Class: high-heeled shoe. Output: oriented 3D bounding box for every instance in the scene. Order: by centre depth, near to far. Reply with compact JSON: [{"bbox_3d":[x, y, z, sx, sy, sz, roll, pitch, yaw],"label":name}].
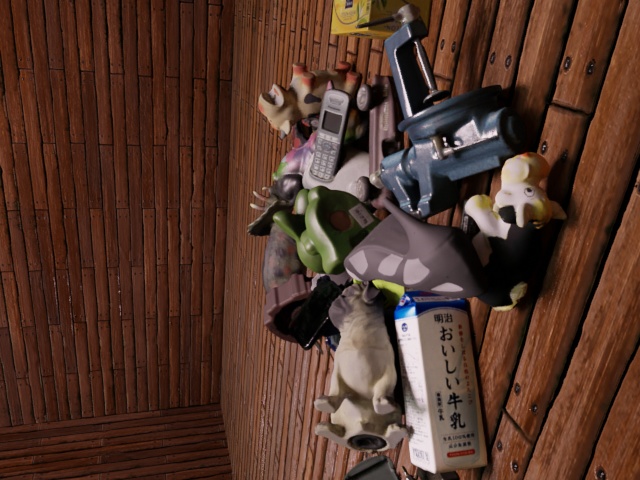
[{"bbox_3d":[0.110,0.037,0.639,0.145,0.086,0.248,45,163,14],"label":"high-heeled shoe"}]

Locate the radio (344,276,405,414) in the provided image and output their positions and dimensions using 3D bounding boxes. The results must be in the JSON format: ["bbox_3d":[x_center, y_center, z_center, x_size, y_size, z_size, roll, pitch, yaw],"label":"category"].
[{"bbox_3d":[0.100,0.152,0.859,0.131,0.073,0.230,111,151,-51],"label":"radio"}]

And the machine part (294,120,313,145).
[{"bbox_3d":[-0.012,-0.192,1.116,0.138,0.039,0.084,46,-163,-39],"label":"machine part"}]

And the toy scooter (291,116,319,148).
[{"bbox_3d":[-0.026,-0.253,1.245,0.184,0.075,0.135,-122,36,-67],"label":"toy scooter"}]

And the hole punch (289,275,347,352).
[{"bbox_3d":[0.023,0.132,0.878,0.115,0.092,0.142,-58,18,1],"label":"hole punch"}]

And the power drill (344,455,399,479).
[{"bbox_3d":[0.097,0.395,0.787,0.232,0.086,0.207,-119,10,-46],"label":"power drill"}]

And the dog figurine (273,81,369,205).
[{"bbox_3d":[0.001,-0.177,0.998,0.108,0.192,0.219,-83,-8,-50],"label":"dog figurine"}]

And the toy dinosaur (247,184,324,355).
[{"bbox_3d":[-0.070,0.064,1.208,0.131,0.192,0.404,169,100,-75],"label":"toy dinosaur"}]

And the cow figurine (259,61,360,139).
[{"bbox_3d":[-0.026,-0.270,1.035,0.086,0.195,0.127,55,148,42],"label":"cow figurine"}]

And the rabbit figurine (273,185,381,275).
[{"bbox_3d":[-0.002,-0.003,0.873,0.159,0.121,0.170,43,149,5],"label":"rabbit figurine"}]

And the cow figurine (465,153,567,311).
[{"bbox_3d":[0.195,-0.003,0.551,0.167,0.068,0.098,102,153,-46],"label":"cow figurine"}]

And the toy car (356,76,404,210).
[{"bbox_3d":[0.102,-0.146,0.810,0.053,0.089,0.202,-165,76,-72],"label":"toy car"}]

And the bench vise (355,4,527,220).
[{"bbox_3d":[0.126,-0.151,0.643,0.224,0.129,0.240,-14,96,65],"label":"bench vise"}]

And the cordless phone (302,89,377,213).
[{"bbox_3d":[0.054,-0.147,0.885,0.147,0.089,0.184,23,123,23],"label":"cordless phone"}]

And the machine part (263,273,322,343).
[{"bbox_3d":[-0.030,0.143,1.111,0.056,0.179,0.179,-103,20,-45],"label":"machine part"}]

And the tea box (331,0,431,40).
[{"bbox_3d":[0.088,-0.346,0.824,0.170,0.098,0.068,-128,40,-65],"label":"tea box"}]

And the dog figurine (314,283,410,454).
[{"bbox_3d":[0.064,0.175,0.745,0.191,0.121,0.172,-79,-8,-46],"label":"dog figurine"}]

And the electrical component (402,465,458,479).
[{"bbox_3d":[0.152,0.327,0.753,0.078,0.045,0.102,-115,28,-55],"label":"electrical component"}]
